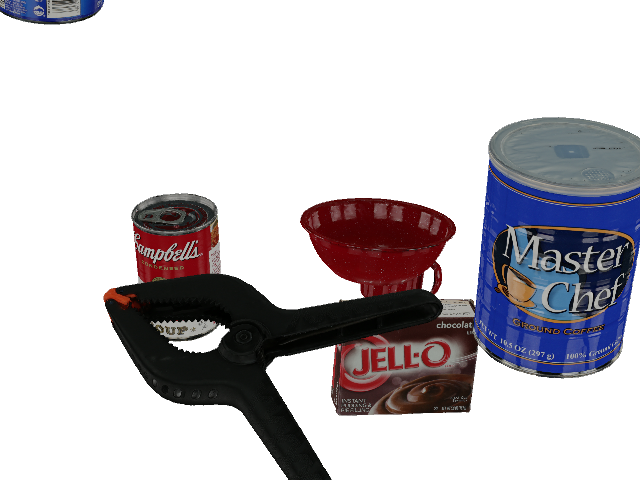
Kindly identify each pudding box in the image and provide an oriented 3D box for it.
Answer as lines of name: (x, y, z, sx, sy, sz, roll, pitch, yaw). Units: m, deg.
pudding box: (0.068, 0.093, 0.857, 0.113, 0.090, 0.039, -1, 27, -9)

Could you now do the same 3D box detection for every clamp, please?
clamp: (-0.036, 0.064, 0.667, 0.210, 0.164, 0.036, 23, -35, 22)

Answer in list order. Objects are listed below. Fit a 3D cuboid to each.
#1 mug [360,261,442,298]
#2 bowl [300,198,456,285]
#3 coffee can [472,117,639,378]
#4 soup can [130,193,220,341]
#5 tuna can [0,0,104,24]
mug: (0.106, 0.039, 1.402, 0.117, 0.081, 0.093, 17, 26, 27)
bowl: (0.059, 0.005, 1.111, 0.162, 0.055, 0.162, 2, 20, -1)
coffee can: (0.156, 0.003, 0.699, 0.103, 0.140, 0.103, 0, 30, 0)
soup can: (-0.115, 0.022, 0.865, 0.068, 0.102, 0.068, 0, 28, 0)
tuna can: (-0.206, -0.196, 0.804, 0.086, 0.034, 0.086, 6, 36, -4)
